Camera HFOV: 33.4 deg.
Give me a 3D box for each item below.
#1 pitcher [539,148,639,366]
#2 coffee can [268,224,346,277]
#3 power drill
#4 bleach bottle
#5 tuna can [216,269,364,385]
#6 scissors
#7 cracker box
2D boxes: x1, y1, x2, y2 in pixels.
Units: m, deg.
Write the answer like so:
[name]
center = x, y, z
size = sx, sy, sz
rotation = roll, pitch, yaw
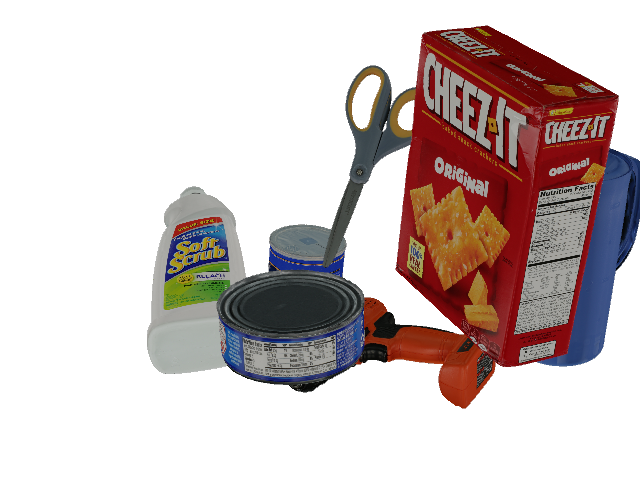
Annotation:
[pitcher]
center = 0.286, 0.014, 1.221
size = 0.149, 0.243, 0.144
rotation = 5, 26, 16
[coffee can]
center = -0.022, 0.062, 1.440
size = 0.103, 0.140, 0.103
rotation = 4, 24, -2
[power drill]
center = 0.076, 0.120, 1.113
size = 0.188, 0.057, 0.184
rotation = 11, 26, 27
[bleach bottle]
center = -0.131, 0.026, 1.097
size = 0.102, 0.068, 0.251
rotation = -7, 37, -6
[tuna can]
center = -0.017, 0.049, 0.621
size = 0.086, 0.034, 0.086
rotation = -2, 23, 1
[scissors]
center = 0.058, -0.069, 1.015
size = 0.096, 0.202, 0.016
rotation = 4, -12, 7
[cracker box]
center = 0.131, -0.036, 0.815
size = 0.072, 0.214, 0.164
rotation = -11, 32, -24
